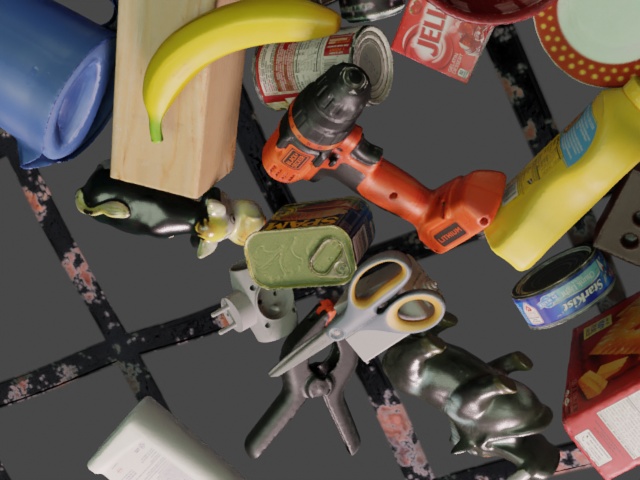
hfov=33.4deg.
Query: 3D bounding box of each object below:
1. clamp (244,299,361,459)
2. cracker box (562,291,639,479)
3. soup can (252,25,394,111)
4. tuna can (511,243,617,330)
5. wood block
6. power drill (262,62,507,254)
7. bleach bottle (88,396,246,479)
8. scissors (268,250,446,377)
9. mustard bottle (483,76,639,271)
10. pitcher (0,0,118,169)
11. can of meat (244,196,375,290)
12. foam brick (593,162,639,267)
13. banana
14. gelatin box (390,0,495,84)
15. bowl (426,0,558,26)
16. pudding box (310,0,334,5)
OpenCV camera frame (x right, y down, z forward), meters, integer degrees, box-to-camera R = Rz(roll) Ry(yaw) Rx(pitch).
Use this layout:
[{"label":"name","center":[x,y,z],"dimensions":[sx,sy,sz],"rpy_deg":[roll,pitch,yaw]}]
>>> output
[{"label":"clamp","center":[-0.015,0.142,1.037],"dimensions":[0.120,0.039,0.171],"rpy_deg":[-8,111,-24]},{"label":"cracker box","center":[0.301,0.079,0.855],"dimensions":[0.214,0.164,0.072],"rpy_deg":[-37,98,28]},{"label":"soup can","center":[0.002,-0.145,0.905],"dimensions":[0.102,0.068,0.068],"rpy_deg":[2,113,34]},{"label":"tuna can","center":[0.208,0.039,0.914],"dimensions":[0.086,0.086,0.034],"rpy_deg":[-30,98,27]},{"label":"wood block","center":[-0.123,-0.155,0.945],"dimensions":[0.090,0.090,0.206],"rpy_deg":[14,116,12]},{"label":"power drill","center":[0.055,-0.066,0.880],"dimensions":[0.187,0.057,0.185],"rpy_deg":[28,158,-10]},{"label":"bleach bottle","center":[-0.121,0.282,1.142],"dimensions":[0.251,0.068,0.103],"rpy_deg":[41,119,-3]},{"label":"scissors","center":[0.037,0.084,0.957],"dimensions":[0.096,0.016,0.202],"rpy_deg":[27,130,-10]},{"label":"mustard bottle","center":[0.214,-0.064,0.863],"dimensions":[0.058,0.096,0.192],"rpy_deg":[37,118,-9]},{"label":"pitcher","center":[-0.298,-0.193,0.978],"dimensions":[0.243,0.149,0.145],"rpy_deg":[32,133,8]},{"label":"can of meat","center":[-0.006,0.001,0.972],"dimensions":[0.102,0.083,0.057],"rpy_deg":[-5,110,21]},{"label":"foam brick","center":[0.268,-0.026,0.886],"dimensions":[0.053,0.051,0.078],"rpy_deg":[24,117,8]},{"label":"banana","center":[-0.077,-0.153,0.858],"dimensions":[0.198,0.037,0.069],"rpy_deg":[-27,110,27]},{"label":"gelatin box","center":[0.108,-0.185,0.887],"dimensions":[0.073,0.030,0.089],"rpy_deg":[26,117,7]},{"label":"bowl","center":[0.130,-0.248,0.814],"dimensions":[0.162,0.055,0.162],"rpy_deg":[-3,111,-7]},{"label":"pudding box","center":[-0.021,-0.238,0.871],"dimensions":[0.114,0.039,0.090],"rpy_deg":[18,127,59]}]
